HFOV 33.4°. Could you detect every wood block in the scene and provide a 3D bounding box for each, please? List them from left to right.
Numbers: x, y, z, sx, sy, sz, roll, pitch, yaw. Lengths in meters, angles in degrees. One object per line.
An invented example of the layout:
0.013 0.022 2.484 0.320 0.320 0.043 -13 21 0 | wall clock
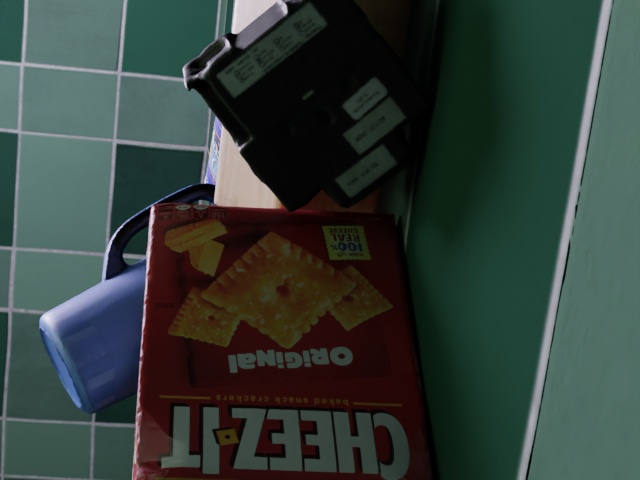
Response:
-0.005 -0.110 0.743 0.090 0.090 0.206 35 124 47 | wood block

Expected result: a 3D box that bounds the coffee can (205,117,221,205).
-0.063 -0.095 1.111 0.140 0.102 0.103 109 162 -57 | coffee can

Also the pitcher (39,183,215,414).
-0.153 0.061 1.062 0.149 0.242 0.145 45 153 38 | pitcher

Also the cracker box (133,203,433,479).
-0.027 0.075 0.643 0.072 0.164 0.213 101 169 -46 | cracker box
